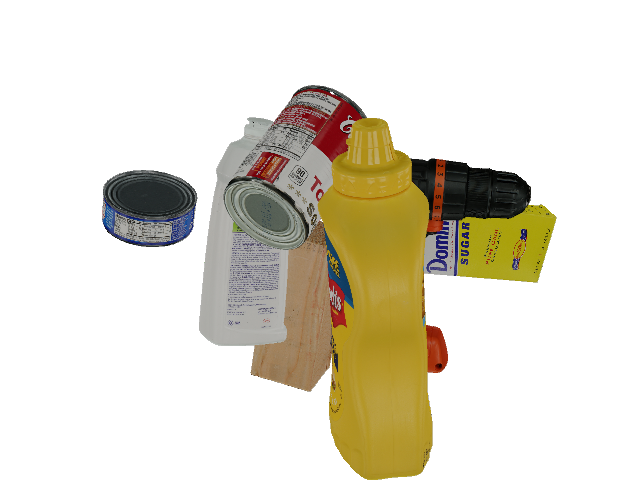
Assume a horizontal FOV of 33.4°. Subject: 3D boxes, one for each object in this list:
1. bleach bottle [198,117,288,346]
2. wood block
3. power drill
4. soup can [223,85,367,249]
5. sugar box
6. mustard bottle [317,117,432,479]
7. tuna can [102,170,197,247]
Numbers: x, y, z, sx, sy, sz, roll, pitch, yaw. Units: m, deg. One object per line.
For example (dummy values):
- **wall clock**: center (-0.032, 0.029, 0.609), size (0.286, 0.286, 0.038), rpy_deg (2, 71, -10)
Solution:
- **bleach bottle**: center (-0.074, -0.010, 1.188), size (0.102, 0.251, 0.068), rpy_deg (-1, 18, -31)
- **wood block**: center (-0.026, 0.082, 1.429), size (0.090, 0.206, 0.090), rpy_deg (14, 21, 14)
- **power drill**: center (0.083, 0.019, 0.934), size (0.184, 0.188, 0.057), rpy_deg (6, 17, 7)
- **soup can**: center (-0.015, -0.052, 0.752), size (0.069, 0.068, 0.102), rpy_deg (0, 44, 40)
- **sugar box**: center (0.191, -0.002, 1.299), size (0.176, 0.093, 0.048), rpy_deg (3, 22, -20)
- **mustard bottle**: center (0.030, 0.027, 0.577), size (0.058, 0.192, 0.096), rpy_deg (-4, 26, -3)
- **tuna can**: center (-0.157, -0.030, 0.981), size (0.086, 0.034, 0.086), rpy_deg (7, 31, -5)
